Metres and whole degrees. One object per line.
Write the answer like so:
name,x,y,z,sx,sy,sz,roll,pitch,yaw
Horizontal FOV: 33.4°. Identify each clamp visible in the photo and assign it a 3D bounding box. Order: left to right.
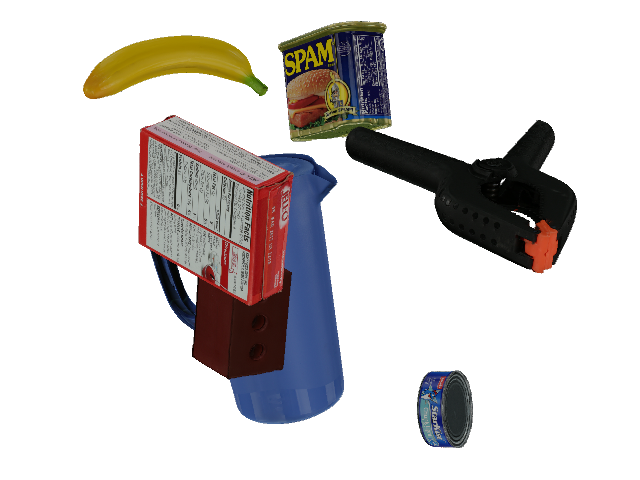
clamp,0.107,-0.039,0.742,0.164,0.036,0.210,-1,27,-5

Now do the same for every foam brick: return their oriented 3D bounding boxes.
foam brick,-0.059,0.055,0.789,0.052,0.078,0.051,-5,16,-37

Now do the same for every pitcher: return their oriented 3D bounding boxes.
pitcher,-0.060,0.047,1.016,0.144,0.243,0.149,-21,20,-31

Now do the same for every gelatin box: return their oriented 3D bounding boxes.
gelatin box,-0.057,-0.017,0.570,0.089,0.073,0.030,27,37,29

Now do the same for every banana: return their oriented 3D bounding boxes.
banana,-0.148,-0.175,1.069,0.197,0.070,0.037,-7,-39,-29

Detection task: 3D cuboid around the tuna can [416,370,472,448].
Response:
tuna can,0.139,0.188,1.192,0.034,0.086,0.086,-4,-2,29

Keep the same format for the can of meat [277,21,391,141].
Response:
can of meat,0.012,-0.131,0.897,0.057,0.084,0.102,-5,0,-37
